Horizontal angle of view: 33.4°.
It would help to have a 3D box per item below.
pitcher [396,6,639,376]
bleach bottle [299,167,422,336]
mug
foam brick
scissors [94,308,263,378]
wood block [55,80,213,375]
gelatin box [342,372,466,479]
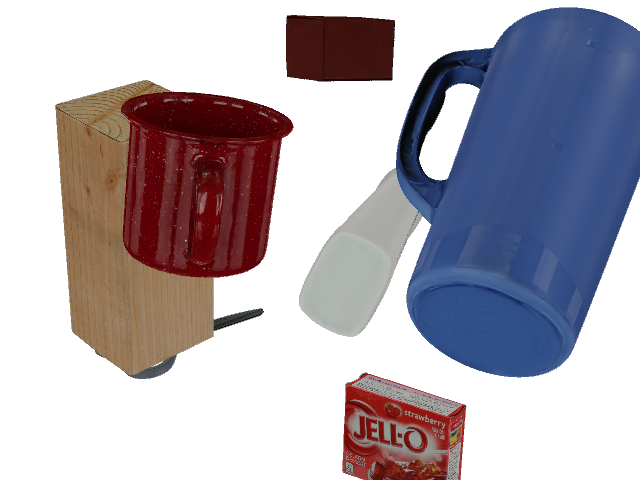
[{"bbox_3d":[0.136,-0.036,0.722,0.145,0.242,0.149,44,-37,-23],"label":"pitcher"},{"bbox_3d":[0.058,-0.006,1.037,0.068,0.103,0.250,29,27,5],"label":"bleach bottle"},{"bbox_3d":[-0.064,-0.026,0.579,0.093,0.081,0.117,3,21,-13],"label":"mug"},{"bbox_3d":[0.017,-0.160,0.890,0.078,0.051,0.053,-7,17,-36],"label":"foam brick"},{"bbox_3d":[-0.140,0.110,1.152,0.201,0.016,0.096,-6,29,-23],"label":"scissors"},{"bbox_3d":[-0.146,-0.010,0.857,0.090,0.206,0.090,-24,39,-39],"label":"wood block"},{"bbox_3d":[0.059,0.144,0.773,0.089,0.073,0.030,14,21,32],"label":"gelatin box"}]
